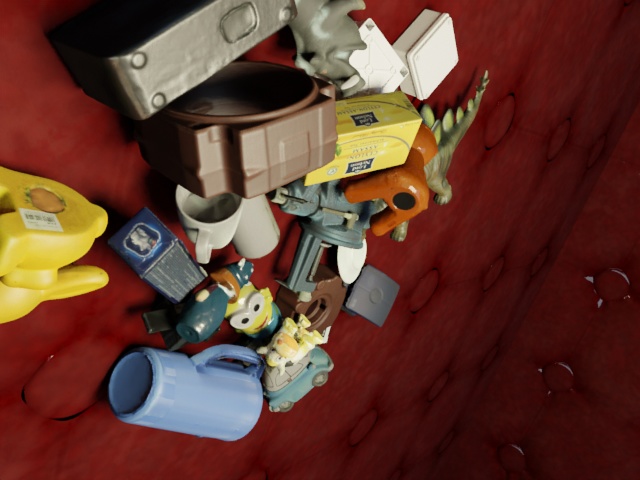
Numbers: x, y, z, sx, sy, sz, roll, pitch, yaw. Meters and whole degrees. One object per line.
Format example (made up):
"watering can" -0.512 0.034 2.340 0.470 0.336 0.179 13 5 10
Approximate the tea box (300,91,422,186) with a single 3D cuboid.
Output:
"tea box" 0.048 -0.146 0.769 0.170 0.068 0.098 -16 150 -19

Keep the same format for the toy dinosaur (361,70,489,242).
"toy dinosaur" 0.208 -0.158 1.078 0.471 0.105 0.198 -46 142 -23

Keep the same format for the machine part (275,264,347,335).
"machine part" -0.021 0.132 1.067 0.179 0.056 0.179 -33 141 -32

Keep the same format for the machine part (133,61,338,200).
"machine part" -0.095 -0.138 0.620 0.201 0.202 0.087 -29 133 -34

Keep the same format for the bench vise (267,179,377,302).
"bench vise" -0.009 -0.007 0.916 0.223 0.129 0.240 5 109 -50

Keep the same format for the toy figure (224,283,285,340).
"toy figure" -0.121 0.121 0.911 0.180 0.089 0.082 55 52 -64

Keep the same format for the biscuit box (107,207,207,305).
"biscuit box" -0.199 0.027 0.681 0.063 0.059 0.202 -46 172 -14

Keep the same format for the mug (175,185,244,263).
"mug" -0.138 -0.021 0.679 0.081 0.109 0.107 2 156 -8

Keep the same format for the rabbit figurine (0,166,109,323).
"rabbit figurine" -0.318 0.019 0.576 0.173 0.122 0.162 -52 158 17

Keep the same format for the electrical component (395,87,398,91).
"electrical component" 0.086 -0.194 0.932 0.115 0.058 0.134 -41 143 -20

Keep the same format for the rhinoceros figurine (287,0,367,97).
"rhinoceros figurine" 0.001 -0.273 0.698 0.112 0.073 0.190 -51 124 -10

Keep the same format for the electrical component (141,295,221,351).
"electrical component" -0.212 0.121 0.789 0.048 0.075 0.119 -41 162 35

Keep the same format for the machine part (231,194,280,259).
"machine part" -0.115 -0.051 0.778 0.079 0.079 0.243 -44 145 -19

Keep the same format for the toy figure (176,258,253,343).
"toy figure" -0.150 0.080 0.786 0.154 0.058 0.064 -57 178 -43

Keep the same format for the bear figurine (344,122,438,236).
"bear figurine" 0.129 -0.122 0.906 0.120 0.132 0.196 47 36 -32

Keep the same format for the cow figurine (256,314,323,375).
"cow figurine" -0.061 0.186 0.924 0.098 0.068 0.167 -44 168 10

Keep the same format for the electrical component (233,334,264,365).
"electrical component" -0.123 0.211 1.011 0.102 0.045 0.078 -38 143 -27

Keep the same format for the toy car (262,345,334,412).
"toy car" -0.063 0.262 1.094 0.162 0.109 0.102 -38 121 -7

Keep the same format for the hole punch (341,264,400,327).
"hole punch" 0.103 0.117 1.168 0.142 0.092 0.115 -61 144 -10

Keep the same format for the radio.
"radio" -0.141 -0.224 0.554 0.229 0.131 0.073 -43 142 -20
